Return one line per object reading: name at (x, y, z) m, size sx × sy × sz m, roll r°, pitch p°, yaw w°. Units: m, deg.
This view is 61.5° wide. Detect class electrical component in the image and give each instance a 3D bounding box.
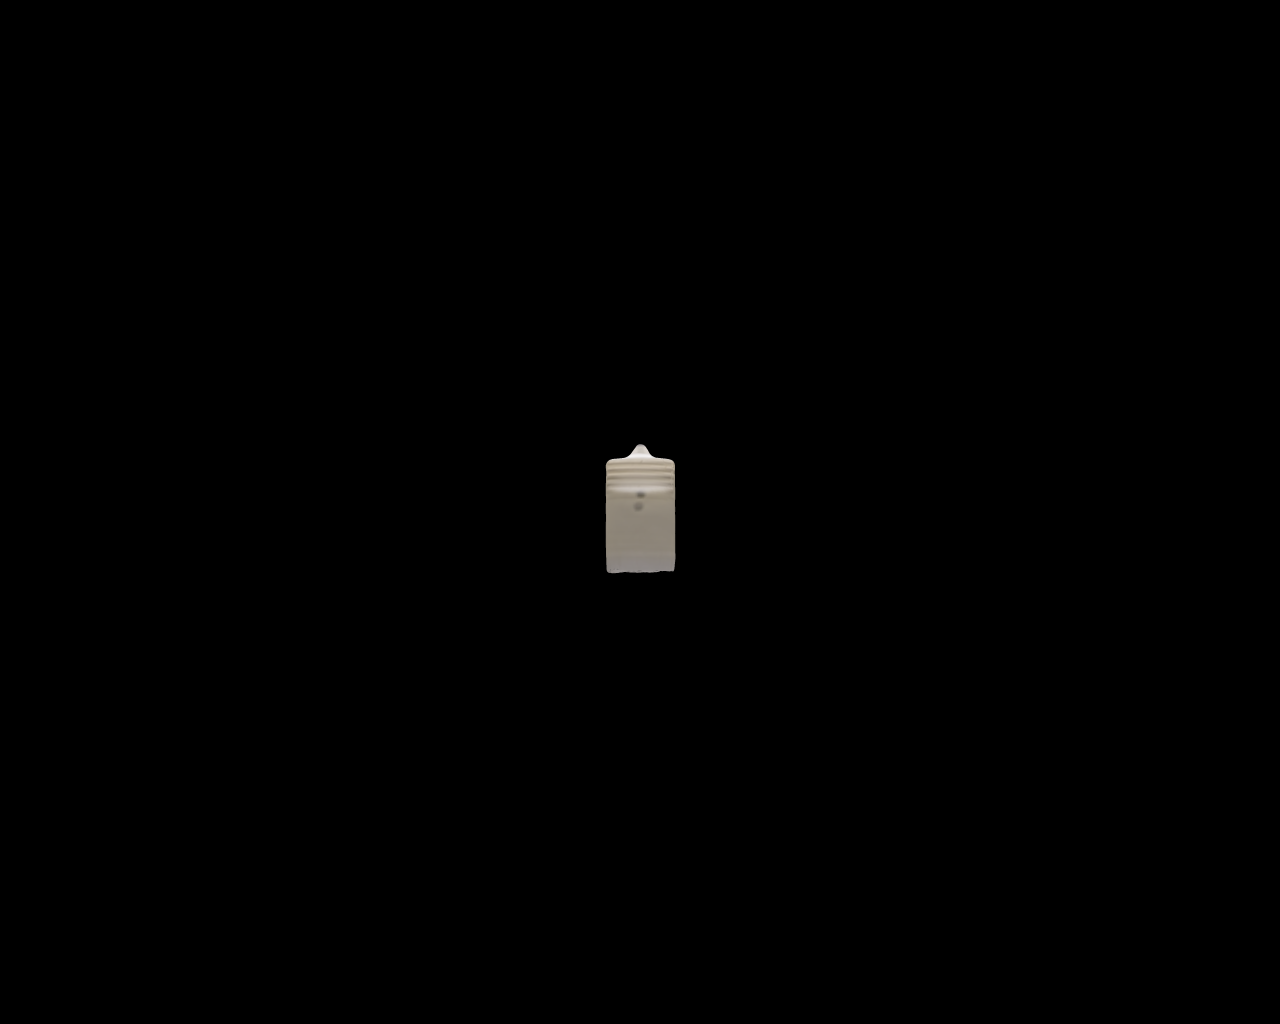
electrical component at (0.001, -0.003, 0.650) m, size 0.043 × 0.081 × 0.043 m, roll 0°, pitch -4°, yaw 0°
